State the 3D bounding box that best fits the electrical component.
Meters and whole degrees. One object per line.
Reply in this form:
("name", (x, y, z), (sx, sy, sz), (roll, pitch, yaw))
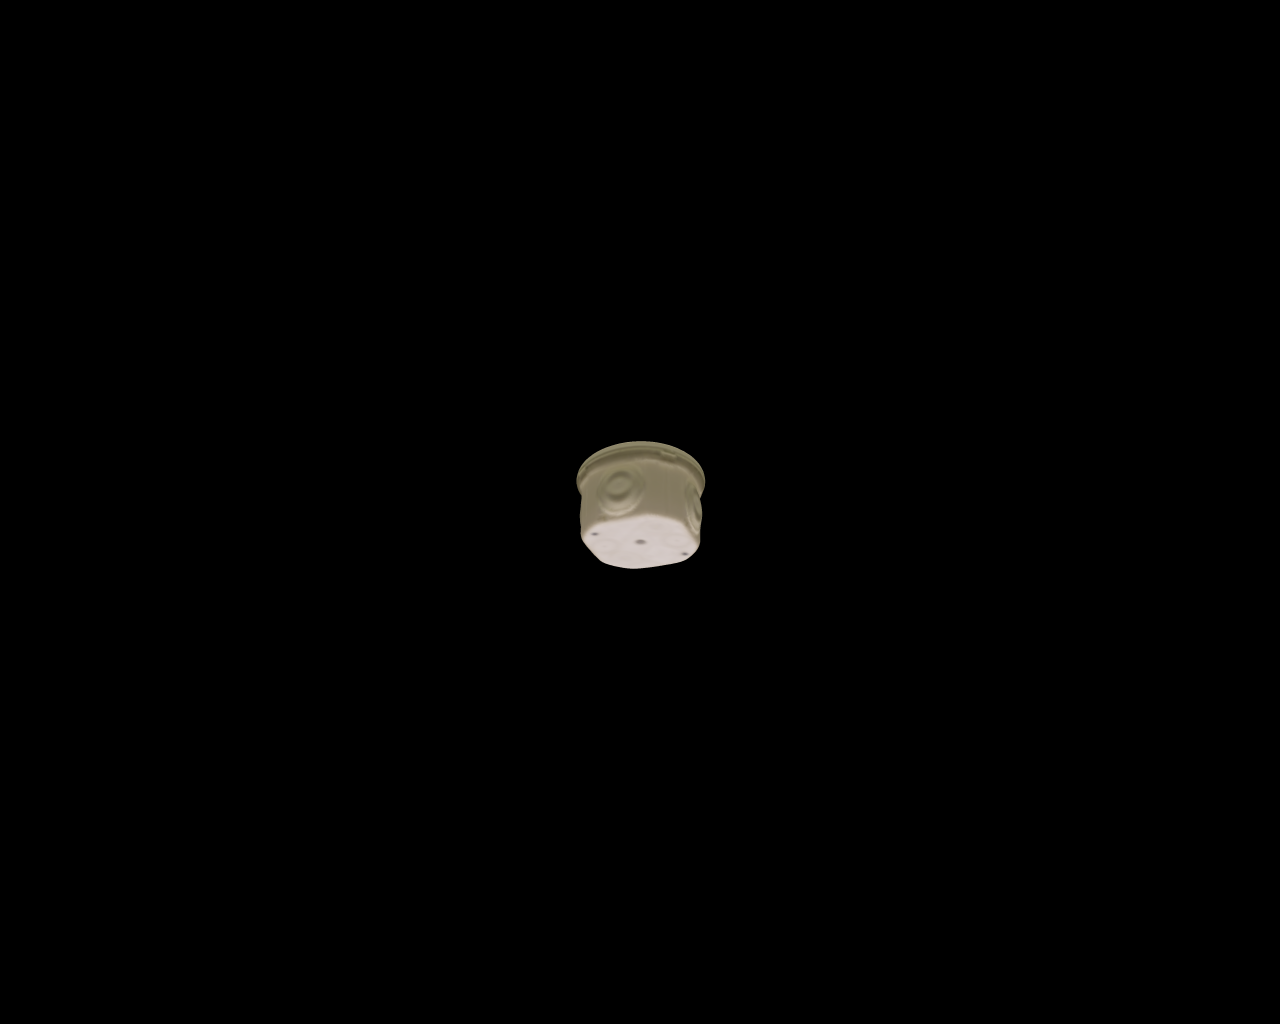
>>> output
("electrical component", (0.001, -0.003, 0.650), (0.080, 0.051, 0.080), (0, -30, 0))
